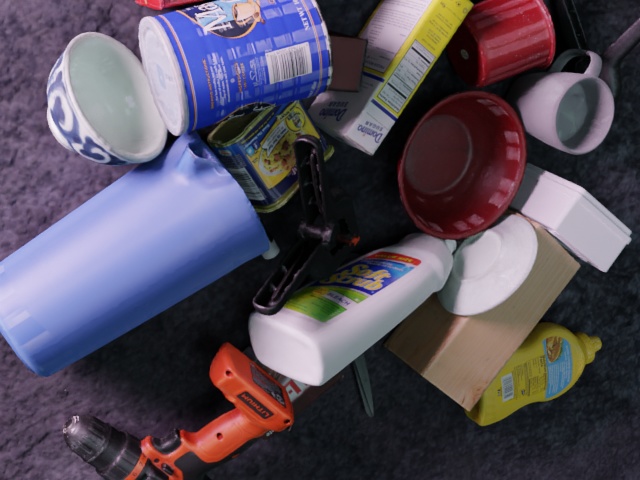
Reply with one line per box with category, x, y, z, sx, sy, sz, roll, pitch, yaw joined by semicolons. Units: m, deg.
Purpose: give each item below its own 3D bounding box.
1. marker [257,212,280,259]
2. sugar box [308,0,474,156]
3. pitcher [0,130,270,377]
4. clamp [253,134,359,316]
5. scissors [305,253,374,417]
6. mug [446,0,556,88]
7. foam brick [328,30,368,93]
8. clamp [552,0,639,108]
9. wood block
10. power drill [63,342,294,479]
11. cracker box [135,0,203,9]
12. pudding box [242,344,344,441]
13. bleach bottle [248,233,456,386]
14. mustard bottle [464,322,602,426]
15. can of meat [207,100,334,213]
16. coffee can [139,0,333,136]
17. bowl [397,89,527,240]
marker;-0.074;-0.032;1.060;0.020;0.020;0.121;-36;121;-13
sugar box;0.065;-0.173;1.041;0.048;0.093;0.176;31;93;-33
pitcher;-0.175;0.021;0.971;0.242;0.145;0.149;-33;108;-10
clamp;-0.007;0.001;1.025;0.209;0.036;0.164;33;73;-71
scissors;0.022;0.113;1.165;0.096;0.016;0.202;-9;110;-29
mug;0.177;-0.217;1.096;0.081;0.093;0.117;-23;87;-15
foam brick;0.002;-0.173;1.016;0.052;0.078;0.051;0;107;-30
clamp;0.304;-0.193;1.157;0.039;0.120;0.171;-29;126;-42
wood block;0.181;0.073;1.195;0.090;0.090;0.206;39;88;-33
power drill;-0.134;0.188;1.061;0.188;0.057;0.184;-41;120;14
cracker box;-0.067;-0.304;0.933;0.213;0.072;0.164;-18;116;-23
pudding box;-0.041;0.142;1.129;0.113;0.039;0.090;-37;121;-12
bleach bottle;0.049;0.053;1.099;0.250;0.103;0.068;-33;128;-37
mustard bottle;0.259;0.150;1.284;0.191;0.058;0.096;-16;110;-23
can of meat;-0.048;-0.091;1.022;0.102;0.058;0.084;-47;122;-25
coffee can;-0.073;-0.158;0.923;0.140;0.103;0.103;-19;116;-18
bowl;0.140;-0.084;1.136;0.161;0.055;0.162;-10;112;-25
